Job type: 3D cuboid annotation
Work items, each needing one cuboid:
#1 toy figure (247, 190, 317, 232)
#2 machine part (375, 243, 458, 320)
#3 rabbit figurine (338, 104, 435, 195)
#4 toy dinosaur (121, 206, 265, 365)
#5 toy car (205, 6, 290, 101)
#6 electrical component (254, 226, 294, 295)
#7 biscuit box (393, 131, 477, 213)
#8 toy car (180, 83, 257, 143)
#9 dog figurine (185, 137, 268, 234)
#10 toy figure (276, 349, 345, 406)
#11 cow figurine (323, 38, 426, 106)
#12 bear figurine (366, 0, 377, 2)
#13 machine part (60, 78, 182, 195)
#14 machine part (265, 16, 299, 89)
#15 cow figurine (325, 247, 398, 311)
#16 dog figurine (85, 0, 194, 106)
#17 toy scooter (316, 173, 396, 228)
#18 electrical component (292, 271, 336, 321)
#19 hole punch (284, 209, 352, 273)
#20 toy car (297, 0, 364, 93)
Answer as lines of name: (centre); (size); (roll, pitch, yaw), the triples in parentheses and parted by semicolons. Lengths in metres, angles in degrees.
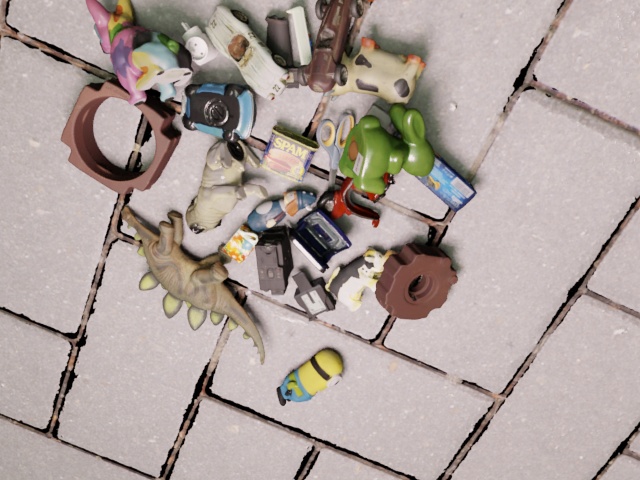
toy figure: (-0.080, -0.066, 1.139); (0.154, 0.057, 0.064); (-27, 70, 15)
machine part: (0.205, 0.091, 1.144); (0.179, 0.056, 0.179); (-10, 121, -17)
rabbit figurine: (0.137, -0.170, 0.997); (0.170, 0.121, 0.159); (1, 111, -24)
toy dinosaur: (-0.276, 0.096, 1.209); (0.471, 0.105, 0.198); (41, 117, -1)
toy car: (-0.136, -0.353, 1.015); (0.202, 0.056, 0.073); (50, 126, 6)
electrical component: (-0.096, 0.049, 1.162); (0.058, 0.115, 0.134); (-2, 113, 10)
biscuit box: (0.222, -0.144, 1.082); (0.202, 0.063, 0.059); (40, 109, -10)
toy car: (-0.189, -0.253, 1.059); (0.162, 0.103, 0.109); (10, 105, 17)
dog figurine: (-0.227, -0.117, 1.129); (0.191, 0.121, 0.172); (-21, 74, 31)
toy figure: (-0.025, 0.330, 1.282); (0.180, 0.082, 0.089); (-29, 108, 18)
cow figurine: (0.087, -0.310, 1.016); (0.195, 0.085, 0.127); (23, 101, 12)
bear figurine: (0.092, -0.520, 0.919); (0.120, 0.132, 0.195); (-25, 113, -10)
machine part: (-0.406, -0.212, 1.107); (0.201, 0.087, 0.201); (33, 110, -6)
machine part: (-0.078, -0.362, 1.043); (0.084, 0.039, 0.138); (0, 113, 15)
cow figurine: (0.091, 0.070, 1.179); (0.098, 0.068, 0.167); (39, 109, -3)
dog figurine: (-0.344, -0.372, 1.002); (0.191, 0.108, 0.219); (-27, 92, 51)
toy scooter: (0.093, -0.097, 1.108); (0.135, 0.075, 0.184); (34, 111, -12)
electrical component: (-0.022, 0.118, 1.216); (0.075, 0.048, 0.119); (-30, 105, 15)
hole punch: (-0.002, -0.003, 1.135); (0.142, 0.116, 0.092); (44, 91, -10)
toy car: (0.019, -0.364, 0.976); (0.089, 0.053, 0.202); (10, 82, 29)
